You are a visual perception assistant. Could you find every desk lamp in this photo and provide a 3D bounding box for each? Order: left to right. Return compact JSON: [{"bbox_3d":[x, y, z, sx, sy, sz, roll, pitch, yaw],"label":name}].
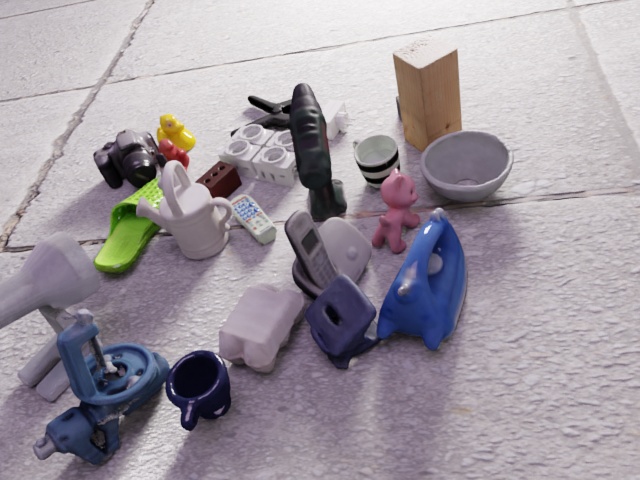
[{"bbox_3d":[-0.444,0.121,0.942,0.117,0.214,0.203,18,55,30],"label":"desk lamp"}]

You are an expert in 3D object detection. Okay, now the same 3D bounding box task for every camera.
[{"bbox_3d":[-0.434,-0.178,1.301,0.143,0.101,0.136,-26,46,-8],"label":"camera"}]

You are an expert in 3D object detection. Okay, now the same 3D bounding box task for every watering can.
[{"bbox_3d":[-0.255,-0.059,1.068,0.173,0.194,0.100,-22,45,-4],"label":"watering can"}]

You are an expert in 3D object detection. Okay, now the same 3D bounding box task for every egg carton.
[{"bbox_3d":[-0.093,0.138,0.922,0.107,0.069,0.150,11,52,26],"label":"egg carton"}]

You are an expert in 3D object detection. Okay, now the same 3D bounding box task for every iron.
[{"bbox_3d":[0.167,0.034,0.890,0.118,0.142,0.258,9,51,24],"label":"iron"}]

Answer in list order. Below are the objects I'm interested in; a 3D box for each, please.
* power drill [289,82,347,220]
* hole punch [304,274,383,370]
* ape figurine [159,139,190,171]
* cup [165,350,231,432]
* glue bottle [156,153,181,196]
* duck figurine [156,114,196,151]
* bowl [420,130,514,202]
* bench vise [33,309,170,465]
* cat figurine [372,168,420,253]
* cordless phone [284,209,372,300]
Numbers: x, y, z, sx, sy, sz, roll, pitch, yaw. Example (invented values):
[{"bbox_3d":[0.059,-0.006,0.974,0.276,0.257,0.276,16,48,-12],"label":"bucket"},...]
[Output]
[{"bbox_3d":[-0.008,-0.152,1.071,0.075,0.209,0.229,-13,45,5],"label":"power drill"},{"bbox_3d":[0.033,0.124,0.881,0.101,0.091,0.108,-30,47,-12],"label":"hole punch"},{"bbox_3d":[-0.333,-0.185,1.282,0.075,0.092,0.078,28,61,36],"label":"ape figurine"},{"bbox_3d":[-0.169,0.234,0.836,0.091,0.095,0.117,-7,46,11],"label":"cup"},{"bbox_3d":[-0.285,-0.103,1.134,0.078,0.173,0.037,-10,46,8],"label":"glue bottle"},{"bbox_3d":[-0.354,-0.262,1.366,0.104,0.086,0.078,17,55,29],"label":"duck figurine"},{"bbox_3d":[0.270,-0.124,1.055,0.167,0.075,0.167,-8,46,9],"label":"bowl"},{"bbox_3d":[-0.321,0.212,0.814,0.121,0.220,0.207,6,50,22],"label":"bench vise"},{"bbox_3d":[0.132,-0.062,1.008,0.067,0.118,0.128,12,53,27],"label":"cat figurine"},{"bbox_3d":[0.009,0.003,0.936,0.093,0.185,0.148,15,54,28],"label":"cordless phone"}]
